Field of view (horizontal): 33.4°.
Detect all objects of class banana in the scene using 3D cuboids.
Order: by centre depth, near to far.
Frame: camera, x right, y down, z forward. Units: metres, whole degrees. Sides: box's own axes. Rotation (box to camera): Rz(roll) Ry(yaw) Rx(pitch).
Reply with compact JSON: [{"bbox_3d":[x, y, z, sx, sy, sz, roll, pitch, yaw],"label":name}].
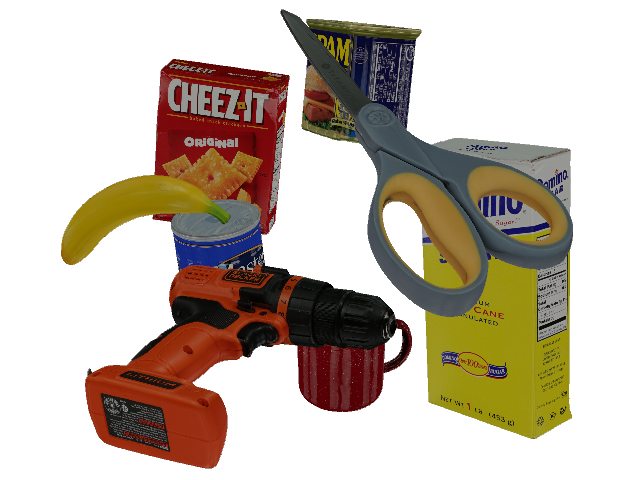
[{"bbox_3d":[-0.183,-0.023,1.016,0.198,0.069,0.037,-13,19,28],"label":"banana"}]

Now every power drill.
[{"bbox_3d":[-0.059,0.081,0.752,0.185,0.057,0.187,6,27,26],"label":"power drill"}]

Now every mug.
[{"bbox_3d":[0.031,0.106,1.013,0.117,0.081,0.093,-9,30,-16],"label":"mug"}]

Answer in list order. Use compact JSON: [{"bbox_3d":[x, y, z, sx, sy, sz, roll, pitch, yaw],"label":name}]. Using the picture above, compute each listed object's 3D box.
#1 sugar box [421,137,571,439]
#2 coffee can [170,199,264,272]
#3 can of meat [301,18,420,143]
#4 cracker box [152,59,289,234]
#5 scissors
[{"bbox_3d":[0.110,0.027,0.675,0.048,0.176,0.094,-19,20,-38],"label":"sugar box"},{"bbox_3d":[-0.115,0.036,1.250,0.103,0.140,0.103,-4,25,2],"label":"coffee can"},{"bbox_3d":[0.027,-0.118,0.788,0.057,0.084,0.102,-2,14,-26],"label":"can of meat"},{"bbox_3d":[-0.136,-0.123,1.438,0.164,0.214,0.072,9,23,5],"label":"cracker box"},{"bbox_3d":[0.046,-0.047,0.483,0.096,0.202,0.016,-4,-43,-13],"label":"scissors"}]
